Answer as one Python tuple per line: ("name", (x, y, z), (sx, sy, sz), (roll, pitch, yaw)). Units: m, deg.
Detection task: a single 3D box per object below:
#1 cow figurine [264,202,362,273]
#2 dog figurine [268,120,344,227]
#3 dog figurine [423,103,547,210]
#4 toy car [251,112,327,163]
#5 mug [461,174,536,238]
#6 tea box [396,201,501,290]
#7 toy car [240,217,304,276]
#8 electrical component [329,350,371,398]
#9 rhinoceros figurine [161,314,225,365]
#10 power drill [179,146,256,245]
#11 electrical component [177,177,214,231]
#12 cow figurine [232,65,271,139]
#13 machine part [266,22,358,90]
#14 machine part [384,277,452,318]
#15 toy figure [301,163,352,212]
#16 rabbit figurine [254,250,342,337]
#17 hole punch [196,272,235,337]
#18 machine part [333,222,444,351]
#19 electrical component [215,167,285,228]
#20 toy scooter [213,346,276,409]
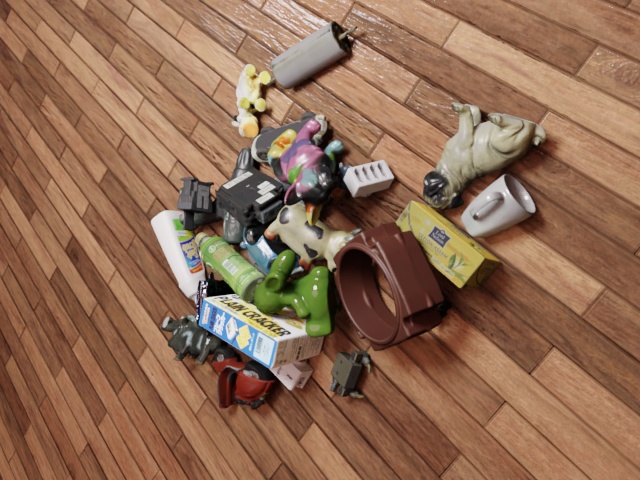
("cow figurine", (-0.002, -0.003, 1.092), (0.195, 0.085, 0.127), (40, 115, 5))
("dog figurine", (-0.038, -0.124, 1.066), (0.192, 0.108, 0.219), (-19, 43, 34))
("dog figurine", (0.280, -0.128, 0.937), (0.173, 0.121, 0.190), (27, 113, 37))
("toy car", (-0.069, -0.225, 1.196), (0.202, 0.056, 0.073), (-10, 60, 32))
("mug", (0.290, -0.047, 0.907), (0.107, 0.109, 0.081), (-43, 65, 37))
("tea box", (0.221, 0.009, 0.947), (0.170, 0.098, 0.068), (43, 108, 29))
("toy car", (-0.106, 0.026, 1.176), (0.162, 0.109, 0.103), (54, 137, 15))
("electrical component", (0.060, 0.263, 1.059), (0.078, 0.045, 0.102), (18, 92, 63))
("rhinoceros figurine", (-0.312, 0.236, 1.296), (0.191, 0.073, 0.112), (10, 91, 35))
("power drill", (-0.240, -0.101, 1.295), (0.207, 0.086, 0.232), (-2, 85, 26))
("electrical component", (-0.288, -0.081, 1.234), (0.048, 0.074, 0.119), (1, 82, 32))
("cow figurine", (-0.171, -0.317, 1.270), (0.098, 0.068, 0.167), (1, 81, 64))
("machine part", (-0.021, -0.402, 1.178), (0.243, 0.079, 0.079), (-24, 71, 30))
("machine part", (0.184, 0.092, 0.999), (0.084, 0.039, 0.139), (-46, 60, 15))
("toy figure", (0.014, -0.102, 1.128), (0.154, 0.057, 0.064), (-34, 72, 21))
("rabbit figurine", (-0.057, 0.109, 1.054), (0.170, 0.121, 0.158), (-3, 127, 17))
("hole punch", (-0.241, 0.147, 1.239), (0.092, 0.115, 0.142), (-3, 82, 42))
("machine part", (0.112, 0.086, 0.956), (0.201, 0.087, 0.201), (65, 151, 12))
("electrical component", (-0.142, -0.088, 1.151), (0.134, 0.115, 0.058), (36, 148, 36))
("toy scooter", (-0.177, 0.322, 1.193), (0.184, 0.075, 0.135), (12, 91, 38))
